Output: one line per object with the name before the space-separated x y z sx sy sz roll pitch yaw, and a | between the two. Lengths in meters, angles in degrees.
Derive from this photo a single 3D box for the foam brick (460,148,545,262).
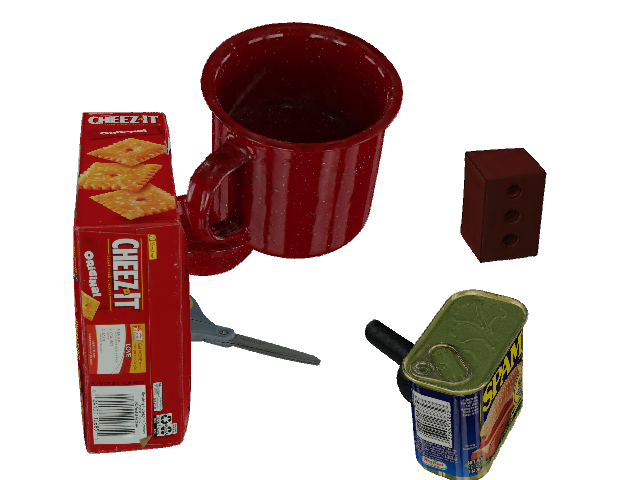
foam brick | 0.148 -0.030 0.874 0.053 0.078 0.051 -7 29 -10

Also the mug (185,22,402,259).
mug | -0.019 -0.039 0.511 0.093 0.081 0.117 32 52 22

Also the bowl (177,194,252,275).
bowl | -0.145 -0.001 1.333 0.162 0.055 0.162 1 28 -1

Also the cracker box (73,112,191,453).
cracker box | -0.132 0.019 0.747 0.072 0.164 0.214 -2 25 -9

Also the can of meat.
can of meat | 0.099 0.097 0.711 0.058 0.084 0.102 13 38 27

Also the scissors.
scissors | -0.098 0.081 1.031 0.201 0.016 0.096 6 31 1

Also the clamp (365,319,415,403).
clamp | 0.122 0.123 1.068 0.120 0.039 0.171 -10 29 -9
